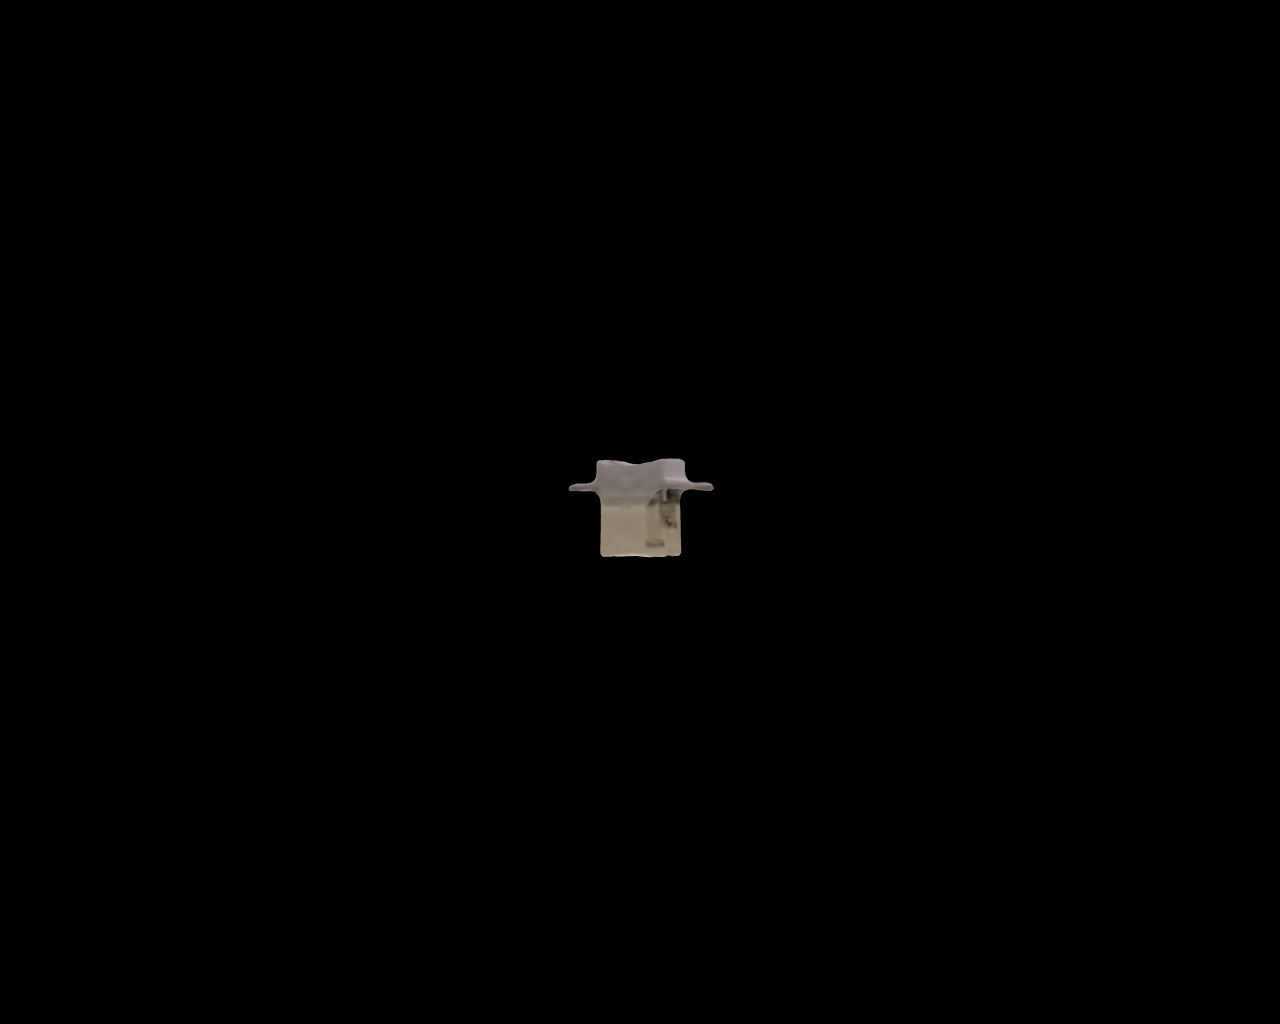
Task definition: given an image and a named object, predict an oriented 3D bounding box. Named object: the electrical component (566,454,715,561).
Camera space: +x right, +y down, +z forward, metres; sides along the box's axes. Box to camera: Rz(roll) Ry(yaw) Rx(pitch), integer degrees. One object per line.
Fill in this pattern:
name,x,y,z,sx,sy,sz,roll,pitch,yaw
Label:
electrical component,0.001,-0.003,0.650,0.081,0.063,0.042,0,0,25
